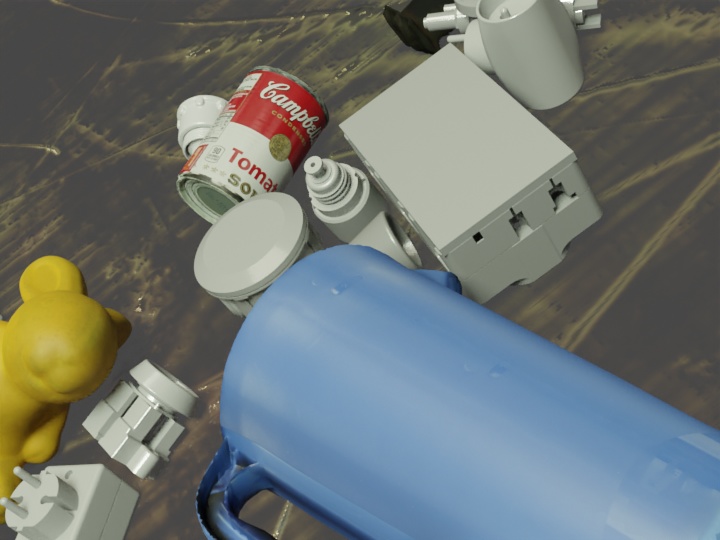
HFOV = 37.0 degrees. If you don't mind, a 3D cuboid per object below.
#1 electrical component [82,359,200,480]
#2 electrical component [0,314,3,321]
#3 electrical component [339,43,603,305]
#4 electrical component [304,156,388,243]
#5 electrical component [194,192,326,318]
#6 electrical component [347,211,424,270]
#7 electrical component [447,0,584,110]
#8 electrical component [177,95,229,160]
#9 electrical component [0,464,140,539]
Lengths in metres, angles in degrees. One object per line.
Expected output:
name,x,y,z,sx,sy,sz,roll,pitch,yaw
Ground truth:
electrical component,-0.131,0.089,0.658,0.055,0.048,0.066,-53,43,-6
electrical component,-0.351,0.031,0.817,0.109,0.108,0.056,-7,47,30
electrical component,0.063,-0.058,0.641,0.089,0.061,0.150,-36,41,2
electrical component,-0.012,-0.047,0.677,0.040,0.078,0.040,-11,62,21
electrical component,-0.061,-0.006,0.689,0.080,0.051,0.080,-19,44,20
electrical component,0.000,0.000,0.650,0.065,0.044,0.044,-33,41,12
electrical component,0.093,-0.143,0.685,0.079,0.077,0.044,3,56,37
electrical component,-0.117,-0.098,0.819,0.048,0.048,0.062,-17,52,22
electrical component,-0.176,0.141,0.618,0.047,0.076,0.065,-8,49,30
